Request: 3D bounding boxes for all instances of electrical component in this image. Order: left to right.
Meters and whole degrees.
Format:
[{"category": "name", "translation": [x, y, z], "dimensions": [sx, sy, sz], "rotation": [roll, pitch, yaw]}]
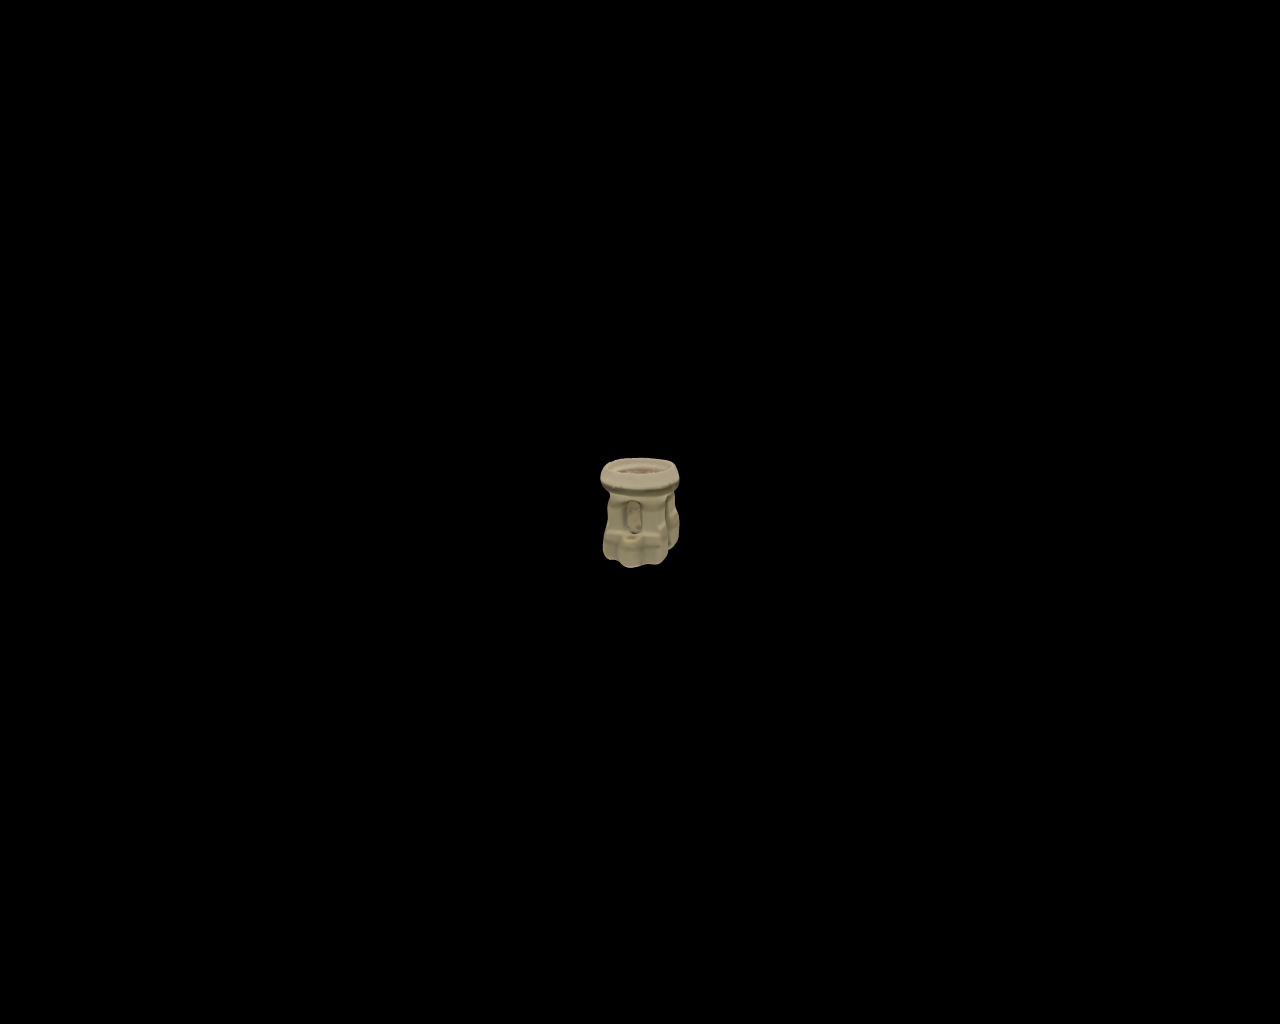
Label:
[{"category": "electrical component", "translation": [0.001, -0.003, 0.650], "dimensions": [0.048, 0.055, 0.066], "rotation": [5, 19, 15]}]
